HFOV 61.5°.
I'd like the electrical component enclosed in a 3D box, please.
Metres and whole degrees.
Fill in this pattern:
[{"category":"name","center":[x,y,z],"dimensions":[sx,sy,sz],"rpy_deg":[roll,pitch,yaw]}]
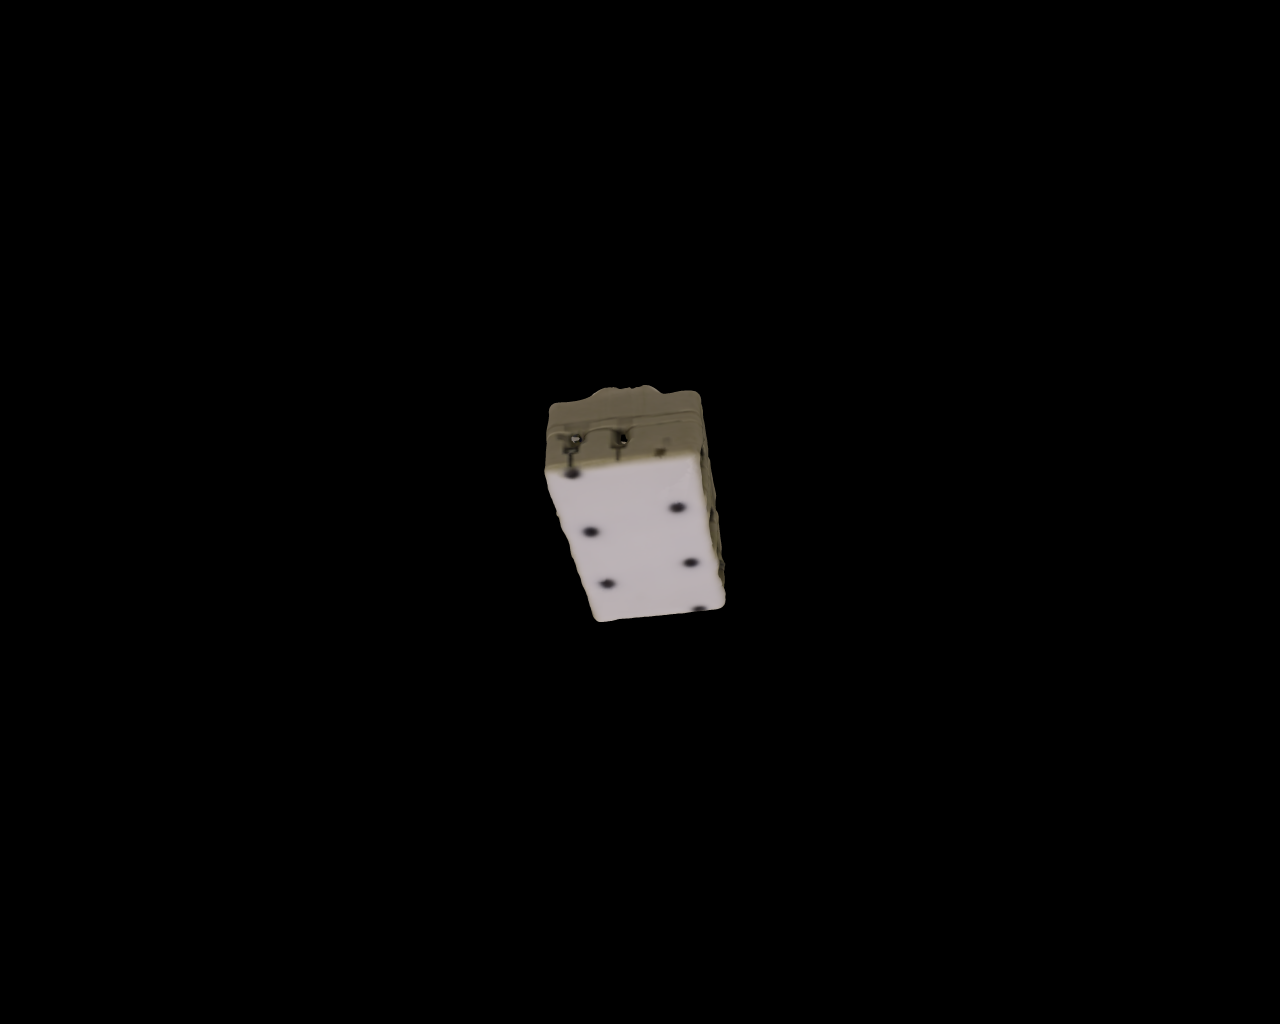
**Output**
[{"category":"electrical component","center":[0.001,-0.003,0.650],"dimensions":[0.089,0.062,0.150],"rpy_deg":[-5,-40,6]}]
